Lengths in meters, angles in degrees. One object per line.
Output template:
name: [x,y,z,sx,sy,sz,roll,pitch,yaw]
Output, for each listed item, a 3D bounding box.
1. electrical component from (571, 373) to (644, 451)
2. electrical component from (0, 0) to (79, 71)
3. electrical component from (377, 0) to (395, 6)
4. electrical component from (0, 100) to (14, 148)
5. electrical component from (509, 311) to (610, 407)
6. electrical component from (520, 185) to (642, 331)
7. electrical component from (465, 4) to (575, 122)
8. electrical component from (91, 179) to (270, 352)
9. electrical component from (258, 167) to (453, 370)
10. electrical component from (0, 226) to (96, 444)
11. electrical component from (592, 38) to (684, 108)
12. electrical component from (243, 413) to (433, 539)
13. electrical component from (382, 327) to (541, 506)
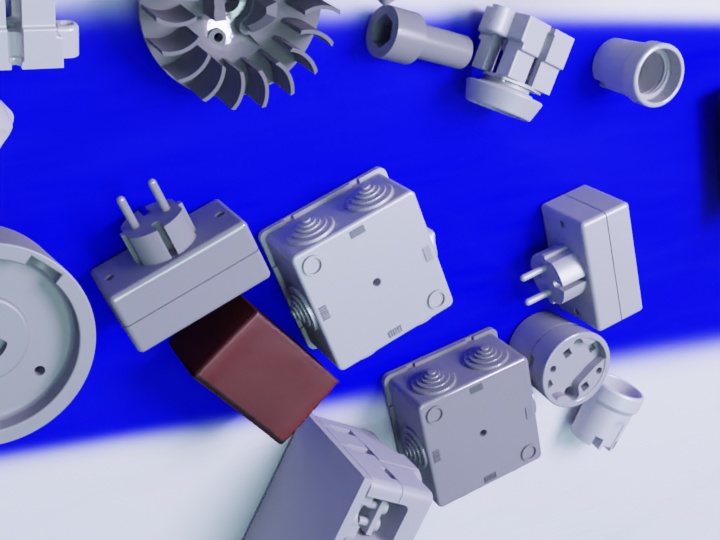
electrical component: [0.179,0.104,0.785,0.040,0.040,0.046,13,109,-31]
electrical component: [-0.166,-0.127,0.507,0.066,0.048,0.055,-8,124,-25]
electrical component: [0.006,-0.176,0.568,0.047,0.083,0.075,-36,160,-11]
electrical component: [-0.200,-0.079,0.516,0.061,0.035,0.035,37,90,-31]
electrical component: [0.135,0.059,0.738,0.055,0.047,0.055,-10,114,-24]
electrical component: [0.140,-0.001,0.717,0.076,0.047,0.083,-25,119,-17]
electrical component: [0.092,-0.122,0.644,0.066,0.048,0.055,13,101,-43]
electrical component: [-0.106,-0.013,0.584,0.083,0.047,0.075,-31,121,-14]
electrical component: [0.000,0.000,0.643,0.100,0.048,0.099,-30,120,-14]
electrical component: [-0.195,0.028,0.545,0.108,0.060,0.108,-10,114,-24]
electrical component: [0.176,-0.128,0.687,0.040,0.046,0.040,-10,114,-24]
electrical component: [-0.024,0.180,0.678,0.062,0.089,0.150,21,99,-32]
electrical component: [0.070,0.099,0.719,0.100,0.048,0.099,-22,118,-19]
